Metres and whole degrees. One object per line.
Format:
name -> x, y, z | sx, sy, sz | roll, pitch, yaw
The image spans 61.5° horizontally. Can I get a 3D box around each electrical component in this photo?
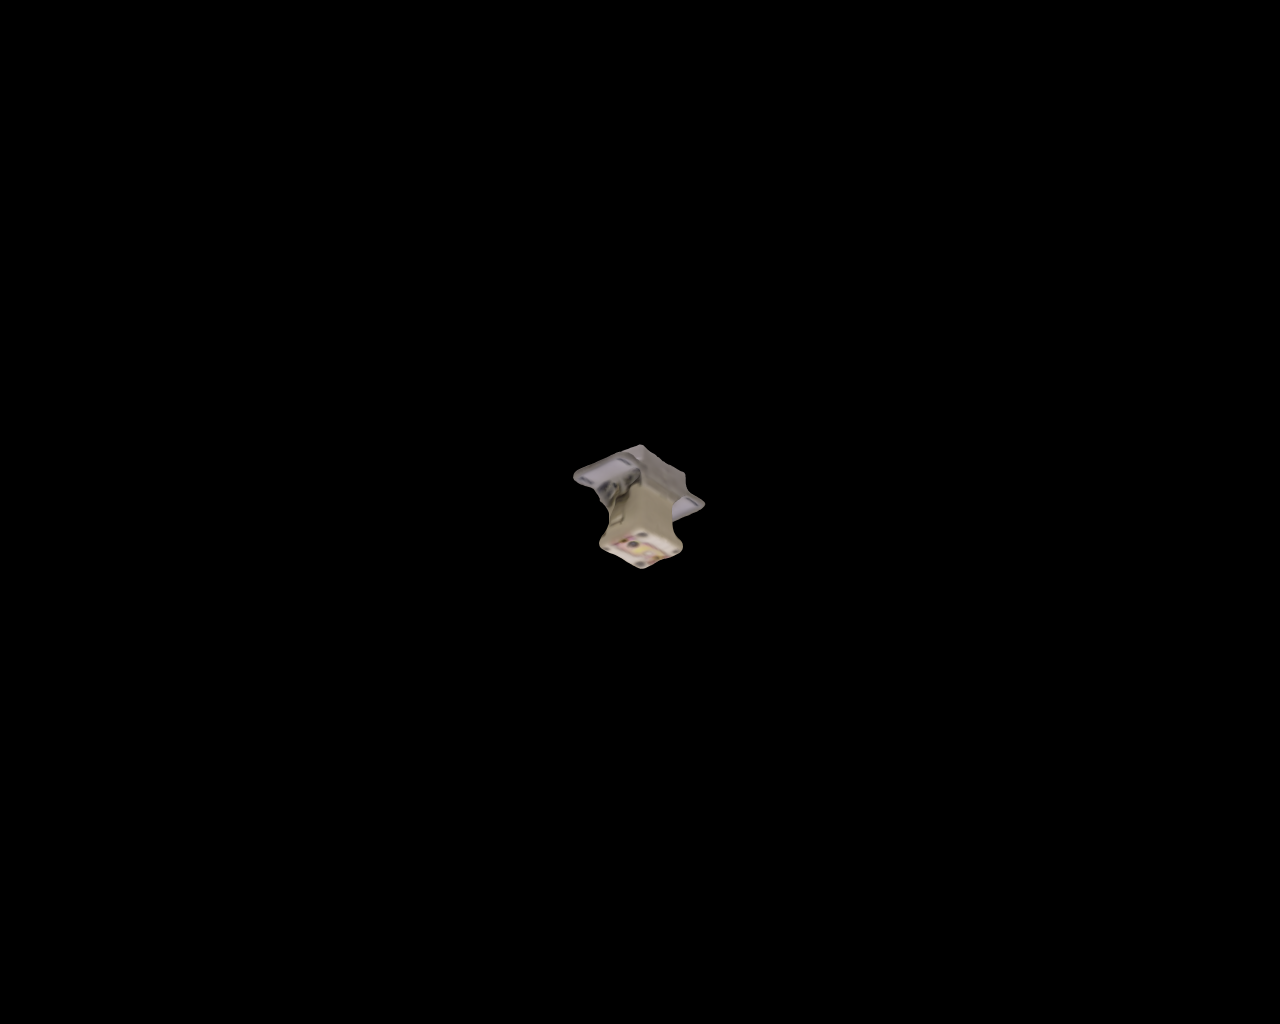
electrical component -> 0.001, -0.003, 0.650 | 0.042, 0.064, 0.081 | -24, -38, 34
